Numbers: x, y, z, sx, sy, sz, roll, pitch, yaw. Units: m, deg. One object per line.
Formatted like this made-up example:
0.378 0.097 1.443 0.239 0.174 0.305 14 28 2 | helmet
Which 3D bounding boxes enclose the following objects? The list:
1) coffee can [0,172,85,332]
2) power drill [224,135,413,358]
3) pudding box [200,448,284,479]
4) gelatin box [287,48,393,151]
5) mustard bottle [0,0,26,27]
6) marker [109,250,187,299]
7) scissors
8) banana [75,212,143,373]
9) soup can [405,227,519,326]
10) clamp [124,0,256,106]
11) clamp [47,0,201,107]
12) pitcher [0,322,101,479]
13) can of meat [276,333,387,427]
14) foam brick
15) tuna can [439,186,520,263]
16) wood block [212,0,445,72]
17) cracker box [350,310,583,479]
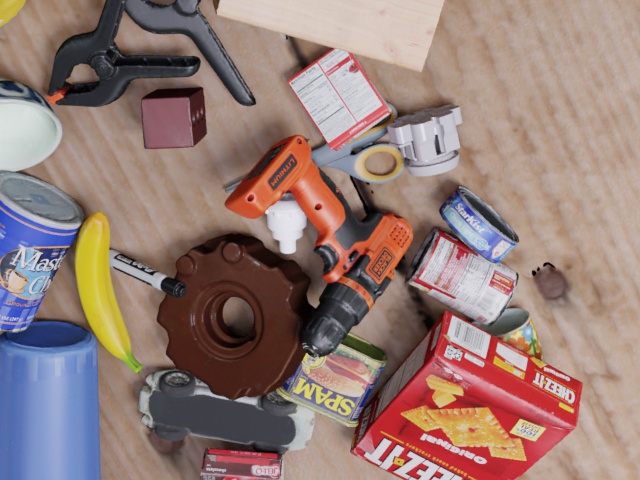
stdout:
-0.328 0.013 1.142 0.103 0.102 0.140 29 106 -5 | coffee can
-0.007 0.001 1.088 0.187 0.057 0.184 46 60 -19 | power drill
-0.086 0.279 1.212 0.090 0.039 0.113 5 143 3 | pudding box
0.020 -0.148 1.102 0.073 0.030 0.089 -34 84 12 | gelatin box
-0.355 -0.223 1.028 0.096 0.191 0.058 -24 103 10 | mustard bottle
-0.188 0.037 1.149 0.121 0.020 0.020 21 111 36 | marker
0.005 -0.072 1.141 0.202 0.016 0.096 -34 101 12 | scissors
-0.235 0.052 1.165 0.070 0.037 0.198 9 123 31 | banana
0.151 0.040 1.136 0.102 0.068 0.068 28 106 -2 | soup can
-0.123 -0.253 1.086 0.210 0.036 0.165 28 104 -8 | clamp
-0.207 -0.181 1.095 0.172 0.039 0.120 -35 106 33 | clamp
-0.316 0.217 1.197 0.149 0.145 0.243 2 104 -9 | pitcher
0.014 0.146 1.185 0.102 0.057 0.084 25 104 -4 | can of meat
-0.150 -0.127 1.103 0.051 0.078 0.053 -1 106 5 | foam brick
0.165 -0.016 1.112 0.086 0.086 0.034 40 106 -8 | tuna can
0.007 -0.239 1.033 0.206 0.091 0.090 13 107 -12 | wood block
0.150 0.191 1.135 0.164 0.072 0.214 28 135 -4 | cracker box
